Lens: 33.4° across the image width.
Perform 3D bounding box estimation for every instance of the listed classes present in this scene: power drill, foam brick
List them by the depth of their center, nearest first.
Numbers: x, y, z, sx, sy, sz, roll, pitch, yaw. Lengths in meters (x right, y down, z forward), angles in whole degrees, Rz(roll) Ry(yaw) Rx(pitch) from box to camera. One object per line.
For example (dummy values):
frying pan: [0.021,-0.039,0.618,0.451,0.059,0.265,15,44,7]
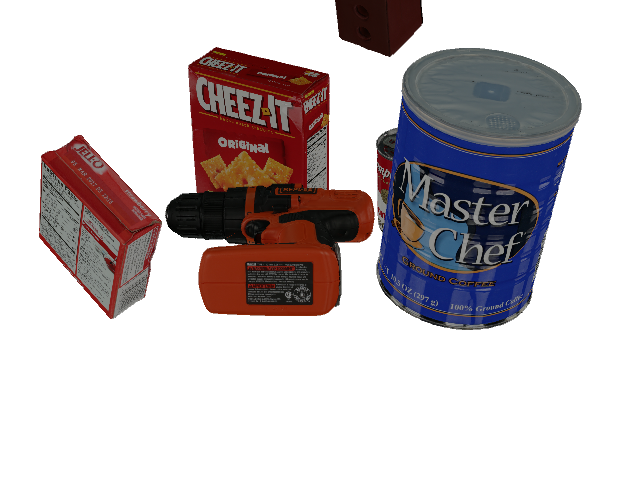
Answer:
foam brick: [0.046,-0.196,0.848,0.053,0.051,0.078,25,-31,26]
power drill: [-0.049,0.000,0.874,0.184,0.057,0.187,-1,21,4]

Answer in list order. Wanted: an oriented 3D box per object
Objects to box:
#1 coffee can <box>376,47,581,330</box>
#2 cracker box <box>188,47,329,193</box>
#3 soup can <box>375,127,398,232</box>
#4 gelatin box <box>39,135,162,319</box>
coffee can: [0.092,-0.031,0.651,0.103,0.140,0.103,4,37,-3]
cracker box: [-0.075,-0.113,1.315,0.164,0.214,0.072,17,38,24]
soup can: [0.093,-0.059,1.120,0.068,0.102,0.068,-2,37,1]
gelatin box: [-0.130,-0.007,0.620,0.030,0.073,0.089,-35,-18,-32]
